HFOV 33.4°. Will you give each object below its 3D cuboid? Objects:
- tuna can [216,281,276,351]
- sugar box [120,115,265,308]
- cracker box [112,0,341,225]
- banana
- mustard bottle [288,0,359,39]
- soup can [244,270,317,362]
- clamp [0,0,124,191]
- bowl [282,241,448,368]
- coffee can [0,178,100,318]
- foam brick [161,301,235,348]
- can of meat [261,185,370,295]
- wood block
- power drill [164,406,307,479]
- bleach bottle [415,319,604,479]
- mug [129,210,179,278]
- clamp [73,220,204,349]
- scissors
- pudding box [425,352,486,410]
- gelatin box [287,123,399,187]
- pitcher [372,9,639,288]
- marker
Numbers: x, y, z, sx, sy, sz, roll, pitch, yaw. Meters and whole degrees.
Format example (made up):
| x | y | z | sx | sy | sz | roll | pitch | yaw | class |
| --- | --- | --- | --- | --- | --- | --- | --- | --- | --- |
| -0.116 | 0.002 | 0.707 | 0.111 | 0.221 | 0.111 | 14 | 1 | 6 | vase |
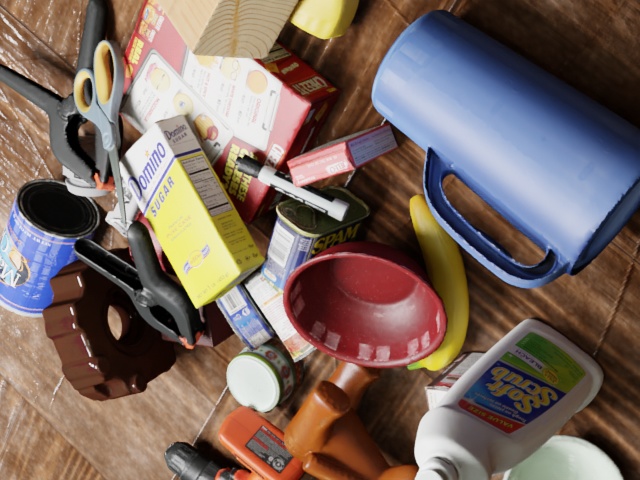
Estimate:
| x | y | z | sx | sy | sz | roll | pitch | yaw | class |
| --- | --- | --- | --- | --- | --- | --- | --- | --- | --- |
| -0.084 | 0.077 | 1.170 | 0.034 | 0.086 | 0.086 | -33 | 88 | 0 | tuna can |
| -0.134 | -0.028 | 1.088 | 0.094 | 0.048 | 0.176 | -38 | 82 | 44 | sugar box |
| -0.104 | -0.148 | 1.102 | 0.214 | 0.072 | 0.164 | 40 | 127 | 13 | cracker box |
| 0.116 | 0.054 | 1.056 | 0.070 | 0.037 | 0.198 | 13 | 115 | 28 | banana |
| 0.017 | -0.287 | 0.973 | 0.096 | 0.058 | 0.192 | 41 | 126 | 20 | mustard bottle |
| -0.027 | 0.070 | 1.139 | 0.069 | 0.068 | 0.102 | -36 | 86 | 38 | soup can |
| -0.282 | -0.148 | 1.196 | 0.165 | 0.036 | 0.210 | -21 | 80 | 25 | clamp |
| 0.047 | 0.052 | 1.034 | 0.162 | 0.055 | 0.162 | 9 | 136 | 9 | bowl |
| -0.338 | 0.011 | 1.302 | 0.103 | 0.102 | 0.140 | 41 | 126 | 14 | coffee can |
| -0.141 | 0.088 | 1.233 | 0.078 | 0.051 | 0.053 | 3 | 110 | 33 | foam brick |
| -0.007 | 0.001 | 1.077 | 0.057 | 0.101 | 0.084 | 39 | 128 | 26 | can of meat |
| -0.115 | -0.274 | 1.007 | 0.206 | 0.090 | 0.091 | 57 | 131 | 26 | wood block |
| -0.095 | 0.268 | 1.244 | 0.184 | 0.057 | 0.188 | 34 | 143 | 9 | power drill |
| 0.159 | 0.158 | 0.934 | 0.103 | 0.250 | 0.068 | 39 | 126 | 15 | bleach bottle |
| -0.150 | -0.010 | 1.174 | 0.082 | 0.093 | 0.117 | 22 | 129 | 20 | mug |
| -0.194 | 0.050 | 1.166 | 0.120 | 0.039 | 0.171 | 1 | 129 | 44 | clamp |
| -0.229 | -0.108 | 1.121 | 0.096 | 0.016 | 0.202 | -8 | 81 | 48 | scissors |
| 0.147 | 0.178 | 1.053 | 0.039 | 0.089 | 0.113 | -3 | 107 | 35 | pudding box |
| 0.022 | -0.082 | 1.031 | 0.073 | 0.089 | 0.030 | -15 | 99 | 37 | gelatin box |
| 0.158 | -0.083 | 0.911 | 0.243 | 0.149 | 0.145 | 39 | 126 | 19 | pitcher |
| -0.029 | -0.053 | 1.044 | 0.121 | 0.020 | 0.020 | 26 | 122 | 7 | marker |
